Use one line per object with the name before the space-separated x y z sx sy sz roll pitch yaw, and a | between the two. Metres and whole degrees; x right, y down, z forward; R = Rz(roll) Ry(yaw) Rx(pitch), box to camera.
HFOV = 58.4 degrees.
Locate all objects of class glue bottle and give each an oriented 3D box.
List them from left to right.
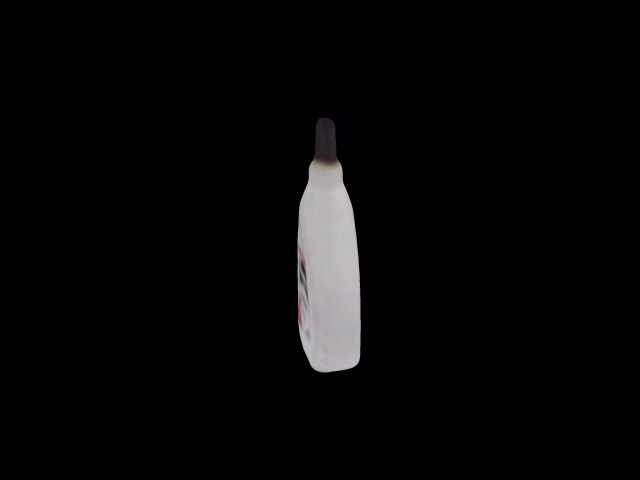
glue bottle | 0.004 0.001 0.400 0.037 0.173 0.078 -6 24 -14
